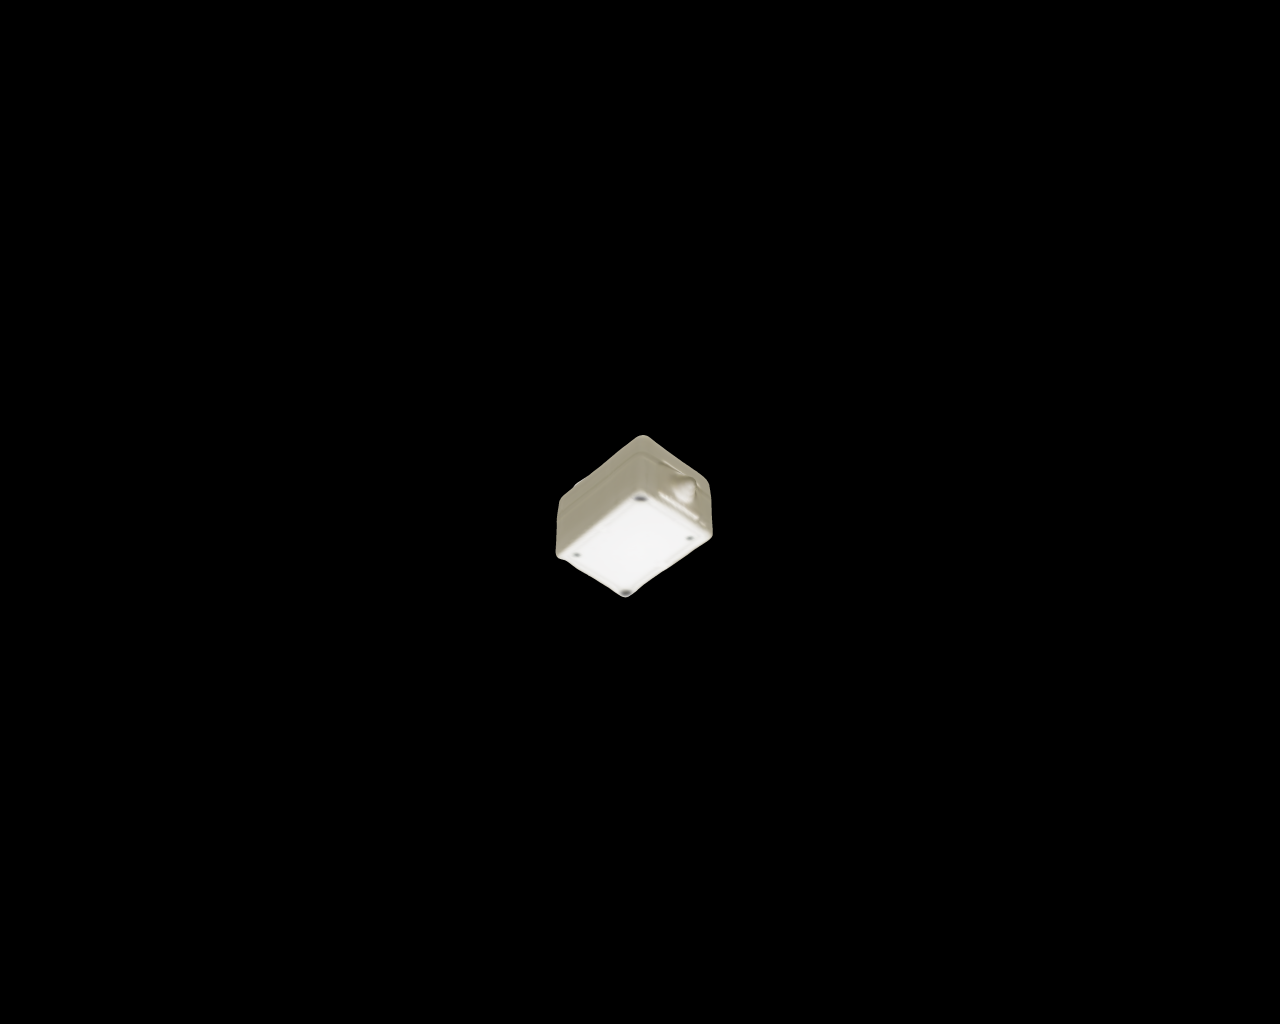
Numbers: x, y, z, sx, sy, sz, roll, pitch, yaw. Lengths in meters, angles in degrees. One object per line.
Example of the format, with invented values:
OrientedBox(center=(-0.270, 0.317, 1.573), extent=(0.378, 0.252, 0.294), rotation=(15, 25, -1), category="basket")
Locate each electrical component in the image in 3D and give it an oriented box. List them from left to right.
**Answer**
OrientedBox(center=(0.001, -0.003, 0.650), extent=(0.061, 0.061, 0.096), rotation=(33, -54, -29), category="electrical component")
